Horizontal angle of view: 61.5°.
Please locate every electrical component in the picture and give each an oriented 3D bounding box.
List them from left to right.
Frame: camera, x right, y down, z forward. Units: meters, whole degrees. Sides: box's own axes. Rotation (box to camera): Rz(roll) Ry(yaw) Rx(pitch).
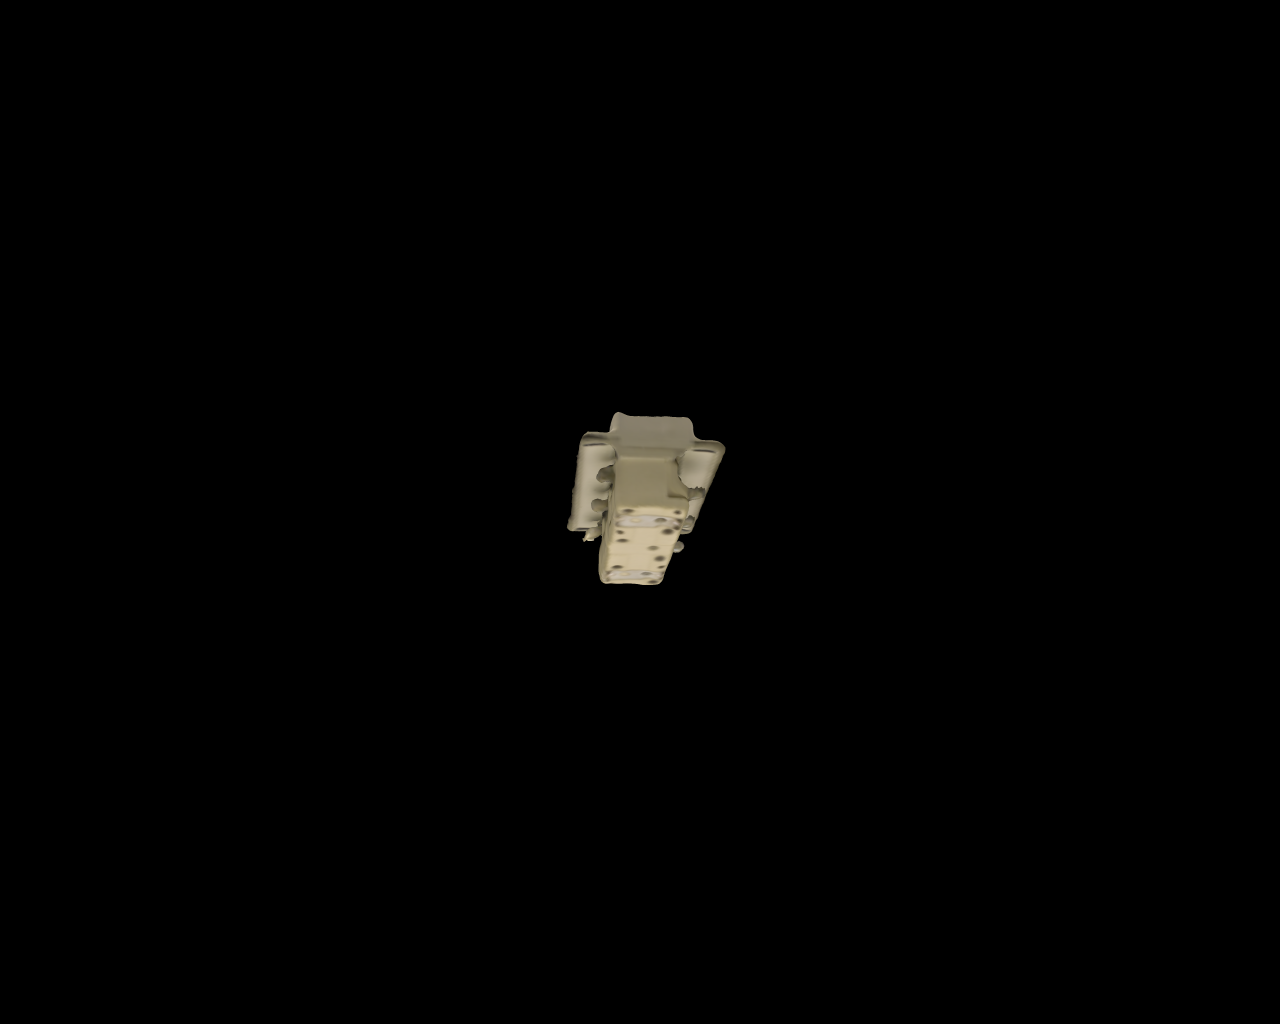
[{"bbox_3d":[0.001,-0.003,0.650,0.079,0.063,0.121,3,-26,-7],"label":"electrical component"}]
